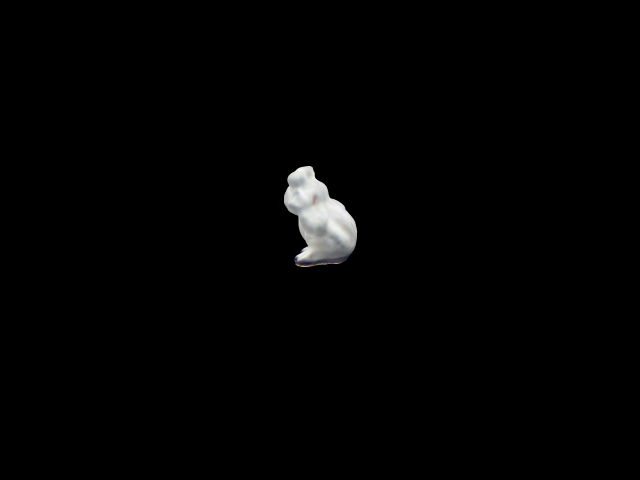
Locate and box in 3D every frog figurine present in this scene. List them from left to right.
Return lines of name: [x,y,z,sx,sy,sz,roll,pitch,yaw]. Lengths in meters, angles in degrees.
frog figurine: [0.003,-0.043,0.850,0.123,0.158,0.138,5,13,24]
